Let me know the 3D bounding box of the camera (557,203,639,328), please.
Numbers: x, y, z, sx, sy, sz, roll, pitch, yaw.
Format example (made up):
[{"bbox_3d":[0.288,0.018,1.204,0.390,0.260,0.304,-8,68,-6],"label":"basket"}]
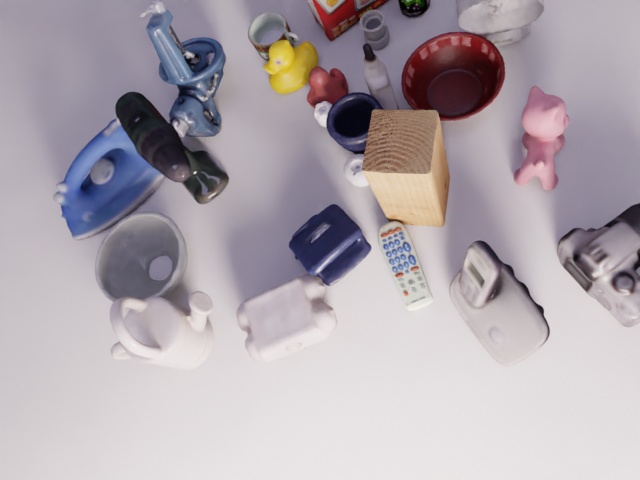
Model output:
[{"bbox_3d":[0.409,0.019,0.753,0.137,0.101,0.143,-38,66,2],"label":"camera"}]

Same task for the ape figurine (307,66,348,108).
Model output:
[{"bbox_3d":[0.009,-0.261,0.972,0.078,0.092,0.076,-29,66,6],"label":"ape figurine"}]

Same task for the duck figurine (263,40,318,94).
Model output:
[{"bbox_3d":[-0.056,-0.321,1.014,0.104,0.086,0.077,-41,66,1],"label":"duck figurine"}]

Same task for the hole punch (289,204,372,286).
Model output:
[{"bbox_3d":[0.008,0.003,0.886,0.108,0.091,0.101,-42,66,0],"label":"hole punch"}]

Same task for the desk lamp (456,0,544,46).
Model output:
[{"bbox_3d":[0.268,-0.385,0.867,0.117,0.214,0.203,-3,72,16],"label":"desk lamp"}]

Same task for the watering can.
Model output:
[{"bbox_3d":[-0.241,0.132,0.863,0.100,0.194,0.173,42,88,24],"label":"watering can"}]

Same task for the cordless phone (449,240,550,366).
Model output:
[{"bbox_3d":[0.231,0.079,0.742,0.094,0.185,0.147,-37,66,3],"label":"cordless phone"}]

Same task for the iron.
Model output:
[{"bbox_3d":[-0.389,-0.115,1.017,0.118,0.142,0.258,40,87,24],"label":"iron"}]

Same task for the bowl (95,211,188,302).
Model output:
[{"bbox_3d":[-0.289,0.039,0.973,0.167,0.075,0.167,-5,71,15],"label":"bowl"}]

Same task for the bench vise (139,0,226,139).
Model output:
[{"bbox_3d":[-0.226,-0.288,0.982,0.121,0.220,0.207,-16,69,12],"label":"bench vise"}]

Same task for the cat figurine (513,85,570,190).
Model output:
[{"bbox_3d":[0.321,-0.152,0.827,0.067,0.118,0.128,8,75,19],"label":"cat figurine"}]

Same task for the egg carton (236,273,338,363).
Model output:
[{"bbox_3d":[-0.051,0.121,0.877,0.150,0.069,0.107,-25,67,8],"label":"egg carton"}]

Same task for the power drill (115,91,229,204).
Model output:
[{"bbox_3d":[-0.237,-0.141,0.943,0.075,0.209,0.229,-44,66,0],"label":"power drill"}]

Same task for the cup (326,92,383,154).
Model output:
[{"bbox_3d":[0.078,-0.178,0.922,0.117,0.095,0.092,-2,72,16],"label":"cup"}]

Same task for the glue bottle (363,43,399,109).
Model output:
[{"bbox_3d":[0.091,-0.251,0.899,0.037,0.173,0.078,-24,67,9],"label":"glue bottle"}]
